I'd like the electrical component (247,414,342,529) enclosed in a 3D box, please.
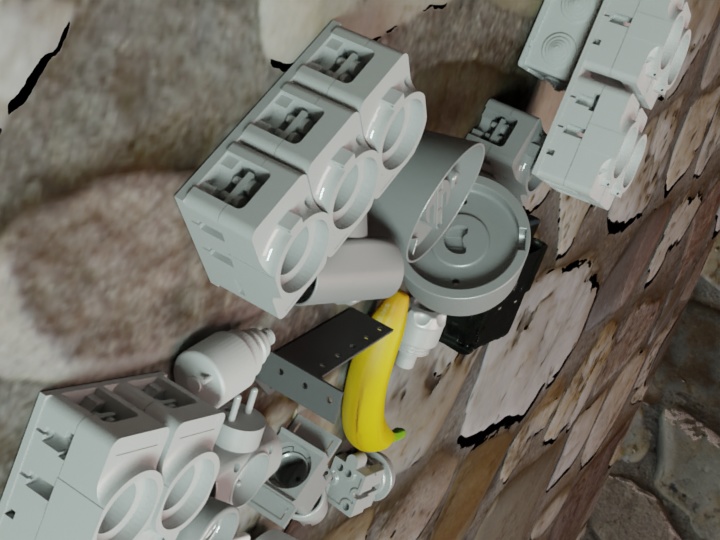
[{"bbox_3d":[-0.051,0.161,0.847,0.081,0.042,0.063,-55,158,-18],"label":"electrical component"}]

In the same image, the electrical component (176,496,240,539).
[{"bbox_3d":[-0.114,0.151,0.671,0.044,0.065,0.044,-47,152,-34],"label":"electrical component"}]

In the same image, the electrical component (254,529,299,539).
[{"bbox_3d":[-0.079,0.263,0.875,0.108,0.060,0.108,-47,153,-33],"label":"electrical component"}]

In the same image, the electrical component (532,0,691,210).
[{"bbox_3d":[0.222,-0.150,0.920,0.186,0.060,0.105,-68,158,4],"label":"electrical component"}]

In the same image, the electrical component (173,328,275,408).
[{"bbox_3d":[-0.081,0.056,0.669,0.078,0.040,0.040,-33,143,-51],"label":"electrical component"}]

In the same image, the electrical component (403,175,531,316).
[{"bbox_3d":[0.079,-0.015,0.853,0.108,0.108,0.060,-55,162,-17],"label":"electrical component"}]

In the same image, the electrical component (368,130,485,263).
[{"bbox_3d":[0.046,-0.055,0.784,0.099,0.064,0.099,-43,146,-39],"label":"electrical component"}]

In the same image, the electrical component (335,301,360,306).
[{"bbox_3d":[0.000,0.000,0.788,0.061,0.035,0.035,-39,148,-47],"label":"electrical component"}]

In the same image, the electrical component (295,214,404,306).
[{"bbox_3d":[-0.013,-0.018,0.718,0.077,0.044,0.079,-4,93,-42],"label":"electrical component"}]

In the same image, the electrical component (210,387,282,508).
[{"bbox_3d":[-0.085,0.115,0.719,0.077,0.044,0.079,-17,130,-59],"label":"electrical component"}]

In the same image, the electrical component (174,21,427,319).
[{"bbox_3d":[-0.028,-0.057,0.629,0.150,0.062,0.089,-52,155,-23],"label":"electrical component"}]

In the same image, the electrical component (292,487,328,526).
[{"bbox_3d":[-0.046,0.191,0.896,0.040,0.040,0.046,-55,161,-19],"label":"electrical component"}]

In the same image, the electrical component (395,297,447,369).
[{"bbox_3d":[0.048,0.057,0.942,0.043,0.043,0.062,-24,138,-56],"label":"electrical component"}]

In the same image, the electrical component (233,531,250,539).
[{"bbox_3d":[-0.130,0.210,0.724,0.099,0.048,0.100,-65,158,5],"label":"electrical component"}]

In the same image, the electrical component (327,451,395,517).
[{"bbox_3d":[0.000,0.193,0.990,0.055,0.048,0.066,-7,122,-55],"label":"electrical component"}]

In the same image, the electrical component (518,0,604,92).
[{"bbox_3d":[0.188,-0.205,0.944,0.100,0.048,0.099,0,115,-66],"label":"electrical component"}]

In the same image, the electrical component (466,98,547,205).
[{"bbox_3d":[0.132,-0.100,0.932,0.050,0.056,0.089,-59,157,-10],"label":"electrical component"}]

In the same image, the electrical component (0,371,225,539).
[{"bbox_3d":[-0.152,0.158,0.604,0.105,0.060,0.186,-2,117,-65],"label":"electrical component"}]
